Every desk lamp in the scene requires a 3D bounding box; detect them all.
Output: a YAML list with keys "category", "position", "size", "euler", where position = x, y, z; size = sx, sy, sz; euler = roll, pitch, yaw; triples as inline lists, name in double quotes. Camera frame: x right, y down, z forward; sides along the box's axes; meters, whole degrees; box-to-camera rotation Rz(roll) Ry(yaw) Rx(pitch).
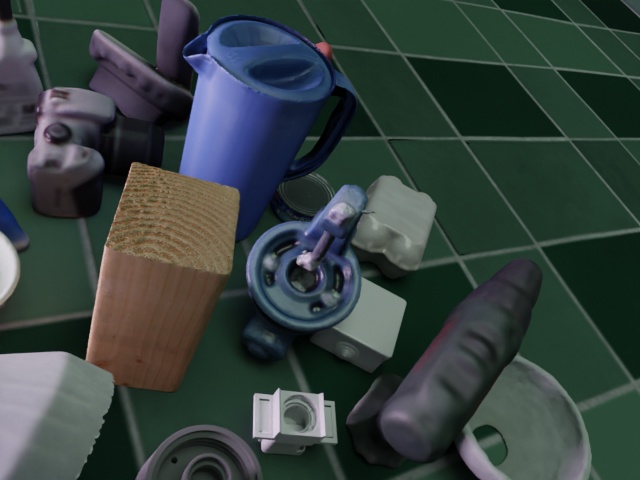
- category: "desk lamp"
  position: [-0.249, 0.130, 0.364]
  size: [0.203, 0.213, 0.118]
  euler: [20, 46, -11]

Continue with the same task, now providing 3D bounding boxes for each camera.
- category: "camera"
  position: [-0.248, -0.106, 0.649]
  size: [0.137, 0.100, 0.143]
  euler: [6, 50, -23]

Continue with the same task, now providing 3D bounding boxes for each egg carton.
- category: "egg carton"
  position: [0.098, -0.022, 0.780]
  size: [0.107, 0.069, 0.150]
  euler: [28, 45, -3]

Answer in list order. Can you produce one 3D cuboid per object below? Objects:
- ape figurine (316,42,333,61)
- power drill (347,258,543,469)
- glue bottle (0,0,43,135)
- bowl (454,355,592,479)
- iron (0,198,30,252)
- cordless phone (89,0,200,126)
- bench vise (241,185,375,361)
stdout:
- category: "ape figurine"
  position: [-0.009, -0.281, 0.931]
  size: [0.076, 0.092, 0.077]
  euler: [-24, 66, -40]
- category: "power drill"
  position: [0.115, 0.132, 0.558]
  size: [0.075, 0.208, 0.230]
  euler: [40, 45, 9]
- category: "glue bottle"
  position: [-0.340, -0.190, 0.621]
  size: [0.078, 0.173, 0.037]
  euler: [-14, 60, -36]
- category: "bowl"
  position: [0.206, 0.213, 0.631]
  size: [0.168, 0.074, 0.167]
  euler: [15, 47, -16]
- category: "iron"
  position: [-0.395, -0.071, 0.512]
  size: [0.259, 0.141, 0.118]
  euler: [16, 47, -15]
- category: "cordless phone"
  position: [-0.216, -0.248, 0.728]
  size: [0.147, 0.185, 0.094]
  euler: [34, 45, 3]
- category: "bench vise"
  position: [-0.006, -0.002, 0.602]
  size: [0.122, 0.219, 0.207]
  euler: [18, 46, -12]
